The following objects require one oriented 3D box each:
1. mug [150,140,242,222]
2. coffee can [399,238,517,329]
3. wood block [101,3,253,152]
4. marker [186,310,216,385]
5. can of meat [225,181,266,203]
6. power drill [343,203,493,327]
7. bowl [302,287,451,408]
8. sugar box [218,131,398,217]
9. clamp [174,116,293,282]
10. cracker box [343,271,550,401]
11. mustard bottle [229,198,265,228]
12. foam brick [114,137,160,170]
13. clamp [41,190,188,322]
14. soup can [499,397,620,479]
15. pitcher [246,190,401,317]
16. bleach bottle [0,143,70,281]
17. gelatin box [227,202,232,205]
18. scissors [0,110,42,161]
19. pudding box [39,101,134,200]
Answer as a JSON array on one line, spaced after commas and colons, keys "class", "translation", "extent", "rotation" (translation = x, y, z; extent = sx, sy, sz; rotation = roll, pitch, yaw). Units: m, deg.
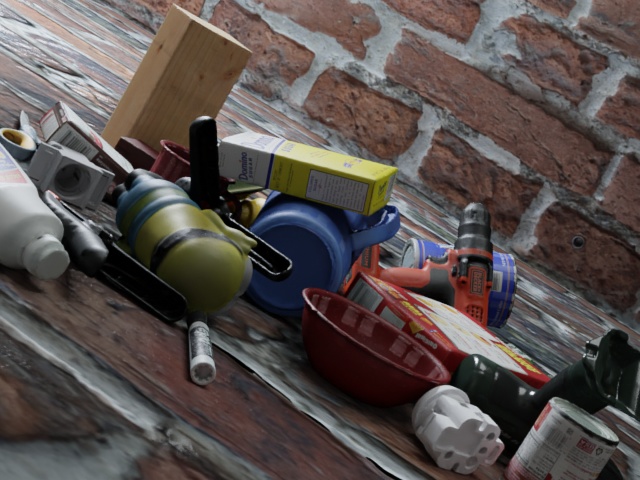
[{"class": "mug", "translation": [-0.142, -0.045, 1.167], "extent": [0.117, 0.081, 0.093], "rotation": [30, 9, 0]}, {"class": "coffee can", "translation": [0.181, 0.059, 1.433], "extent": [0.140, 0.103, 0.103], "rotation": [9, 13, -7]}, {"class": "wood block", "translation": [-0.183, -0.172, 1.319], "extent": [0.090, 0.206, 0.091], "rotation": [24, 12, -33]}, {"class": "marker", "translation": [-0.094, 0.082, 0.839], "extent": [0.020, 0.020, 0.121], "rotation": [28, 10, -15]}, {"class": "can of meat", "translation": [-0.113, -0.077, 1.281], "extent": [0.101, 0.057, 0.084], "rotation": [-10, -2, -26]}, {"class": "power drill", "translation": [0.129, 0.024, 1.346], "extent": [0.187, 0.184, 0.057], "rotation": [10, -25, -8]}, {"class": "bowl", "translation": [0.041, 0.109, 1.003], "extent": [0.162, 0.055, 0.162], "rotation": [30, 9, -6]}, {"class": "sugar box", "translation": [-0.014, -0.074, 1.134], "extent": [0.176, 0.048, 0.093], "rotation": [18, 16, 14]}, {"class": "clamp", "translation": [-0.100, -0.015, 1.036], "extent": [0.164, 0.036, 0.210], "rotation": [60, -25, 3]}, {"class": "cracker box", "translation": [0.138, 0.126, 1.175], "extent": [0.213, 0.072, 0.164], "rotation": [23, 13, -44]}, {"class": "mustard bottle", "translation": [-0.046, -0.011, 1.355], "extent": [0.191, 0.058, 0.096], "rotation": [20, 8, -45]}, {"class": "foam brick", "translation": [-0.203, -0.078, 1.238], "extent": [0.078, 0.053, 0.051], "rotation": [34, 10, 15]}, {"class": "clamp", "translation": [-0.191, 0.003, 0.870], "extent": [0.172, 0.039, 0.120], "rotation": [32, -10, 29]}, {"class": "soup can", "translation": [0.198, 0.194, 0.907], "extent": [0.068, 0.102, 0.068], "rotation": [29, 9, -6]}, {"class": "pitcher", "translation": [-0.008, 0.001, 1.173], "extent": [0.145, 0.149, 0.242], "rotation": [36, 13, -2]}, {"class": "bleach bottle", "translation": [-0.274, -0.048, 0.844], "extent": [0.251, 0.068, 0.102], "rotation": [39, 12, 30]}, {"class": "gelatin box", "translation": [-0.147, -0.067, 1.360], "extent": [0.073, 0.030, 0.089], "rotation": [7, 19, -23]}, {"class": "scissors", "translation": [-0.307, -0.107, 1.178], "extent": [0.096, 0.016, 0.202], "rotation": [31, 9, -10]}, {"class": "pudding box", "translation": [-0.246, -0.091, 1.148], "extent": [0.113, 0.039, 0.090], "rotation": [46, 0, -28]}]
